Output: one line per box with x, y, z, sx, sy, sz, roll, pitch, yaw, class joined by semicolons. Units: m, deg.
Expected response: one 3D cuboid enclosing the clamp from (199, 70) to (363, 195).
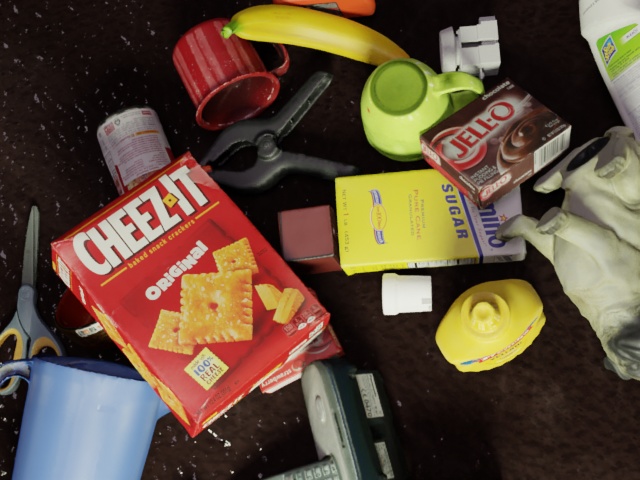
-0.041;-0.086;1.087;0.171;0.039;0.120;-28;69;10;clamp

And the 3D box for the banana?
-0.007;-0.205;1.076;0.197;0.037;0.069;5;46;-16;banana

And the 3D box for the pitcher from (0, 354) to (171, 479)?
-0.247;0.233;1.027;0.149;0.144;0.243;10;84;32;pitcher

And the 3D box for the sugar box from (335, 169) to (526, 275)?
0.106;-0.021;1.031;0.176;0.048;0.093;-6;78;9;sugar box

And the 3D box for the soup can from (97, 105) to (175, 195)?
-0.183;-0.079;1.103;0.068;0.068;0.102;-26;75;7;soup can

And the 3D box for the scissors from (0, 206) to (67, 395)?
-0.294;0.070;1.128;0.096;0.016;0.202;15;83;14;scissors

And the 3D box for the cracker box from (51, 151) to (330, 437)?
-0.120;0.047;0.990;0.164;0.072;0.214;-37;80;-22;cracker box

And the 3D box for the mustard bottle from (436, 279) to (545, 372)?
0.149;0.074;0.933;0.096;0.191;0.058;-30;75;6;mustard bottle

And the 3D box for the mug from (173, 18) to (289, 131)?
-0.089;-0.177;1.093;0.117;0.093;0.081;-25;70;-9;mug

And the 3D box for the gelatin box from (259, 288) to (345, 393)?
-0.031;0.099;1.054;0.089;0.030;0.073;-28;75;7;gelatin box

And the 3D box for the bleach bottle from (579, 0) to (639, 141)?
0.314;-0.163;0.993;0.103;0.067;0.251;-38;68;44;bleach bottle

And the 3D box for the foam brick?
-0.007;0.001;1.042;0.051;0.078;0.053;-8;78;8;foam brick

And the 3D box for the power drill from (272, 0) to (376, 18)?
0.019;-0.326;1.110;0.185;0.057;0.187;-4;76;16;power drill

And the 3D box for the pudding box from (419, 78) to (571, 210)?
0.164;-0.091;1.002;0.113;0.039;0.090;-33;54;-15;pudding box
